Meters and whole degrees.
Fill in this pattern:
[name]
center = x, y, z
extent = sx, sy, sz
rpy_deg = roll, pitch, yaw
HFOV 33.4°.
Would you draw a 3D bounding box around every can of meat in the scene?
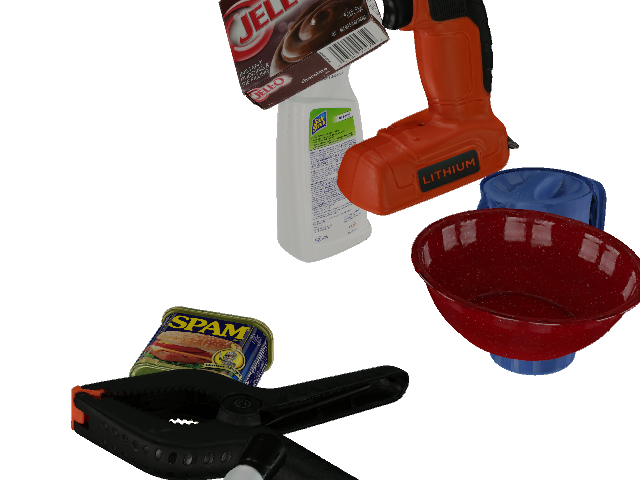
[can of meat]
center = -0.100, 0.105, 0.893
extent = 0.102, 0.057, 0.083
rpy_deg = 8, 31, 12

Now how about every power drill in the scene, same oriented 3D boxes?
[power drill]
center = 0.042, -0.111, 0.584
extent = 0.184, 0.188, 0.057
rpy_deg = -20, 36, -23

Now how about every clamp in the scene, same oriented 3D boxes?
[clamp]
center = -0.041, 0.108, 0.637
extent = 0.210, 0.036, 0.164
rpy_deg = 9, 22, 7

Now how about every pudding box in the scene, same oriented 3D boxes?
[pudding box]
center = -0.014, -0.162, 0.787
extent = 0.114, 0.090, 0.039
rpy_deg = -25, -29, 17

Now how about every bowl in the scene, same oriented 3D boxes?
[bowl]
center = 0.142, 0.036, 0.747
extent = 0.162, 0.055, 0.162
rpy_deg = 2, 29, -1

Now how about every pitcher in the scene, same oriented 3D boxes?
[pitcher]
center = 0.273, 0.036, 1.322
extent = 0.149, 0.243, 0.145
rpy_deg = 3, 23, 15

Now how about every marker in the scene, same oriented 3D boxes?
[marker]
center = -0.041, 0.112, 0.414
extent = 0.020, 0.020, 0.121
rpy_deg = 0, 23, 21

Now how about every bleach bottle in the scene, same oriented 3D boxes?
[bleach bottle]
center = 0.004, -0.104, 1.063
extent = 0.102, 0.251, 0.068
rpy_deg = -24, 42, -32
